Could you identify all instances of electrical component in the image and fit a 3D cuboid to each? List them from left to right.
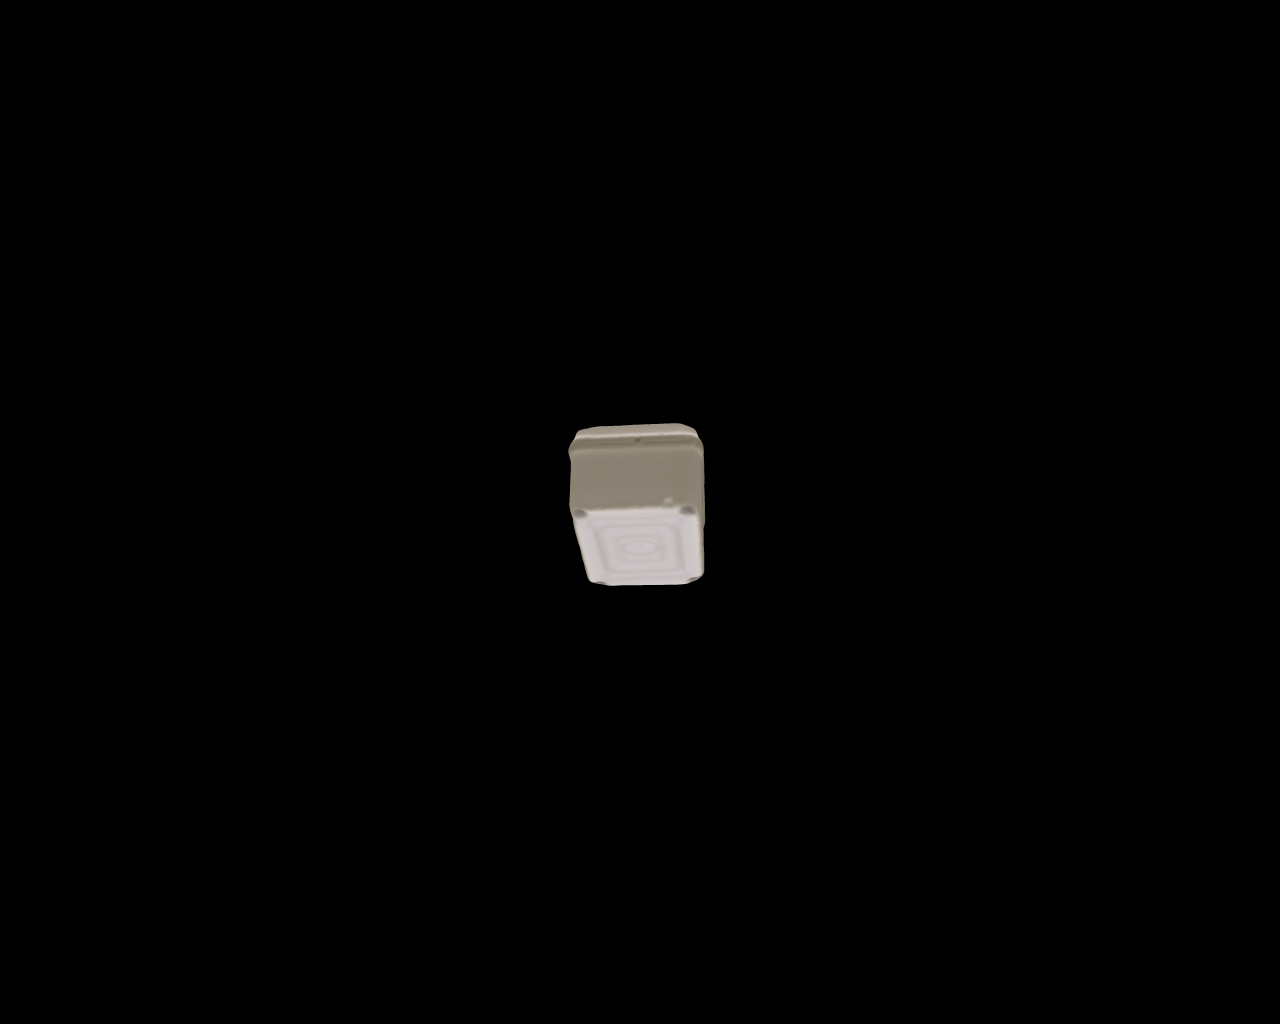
[{"bbox_3d":[0.001,-0.003,0.650,0.078,0.057,0.113,-2,-27,3],"label":"electrical component"}]
